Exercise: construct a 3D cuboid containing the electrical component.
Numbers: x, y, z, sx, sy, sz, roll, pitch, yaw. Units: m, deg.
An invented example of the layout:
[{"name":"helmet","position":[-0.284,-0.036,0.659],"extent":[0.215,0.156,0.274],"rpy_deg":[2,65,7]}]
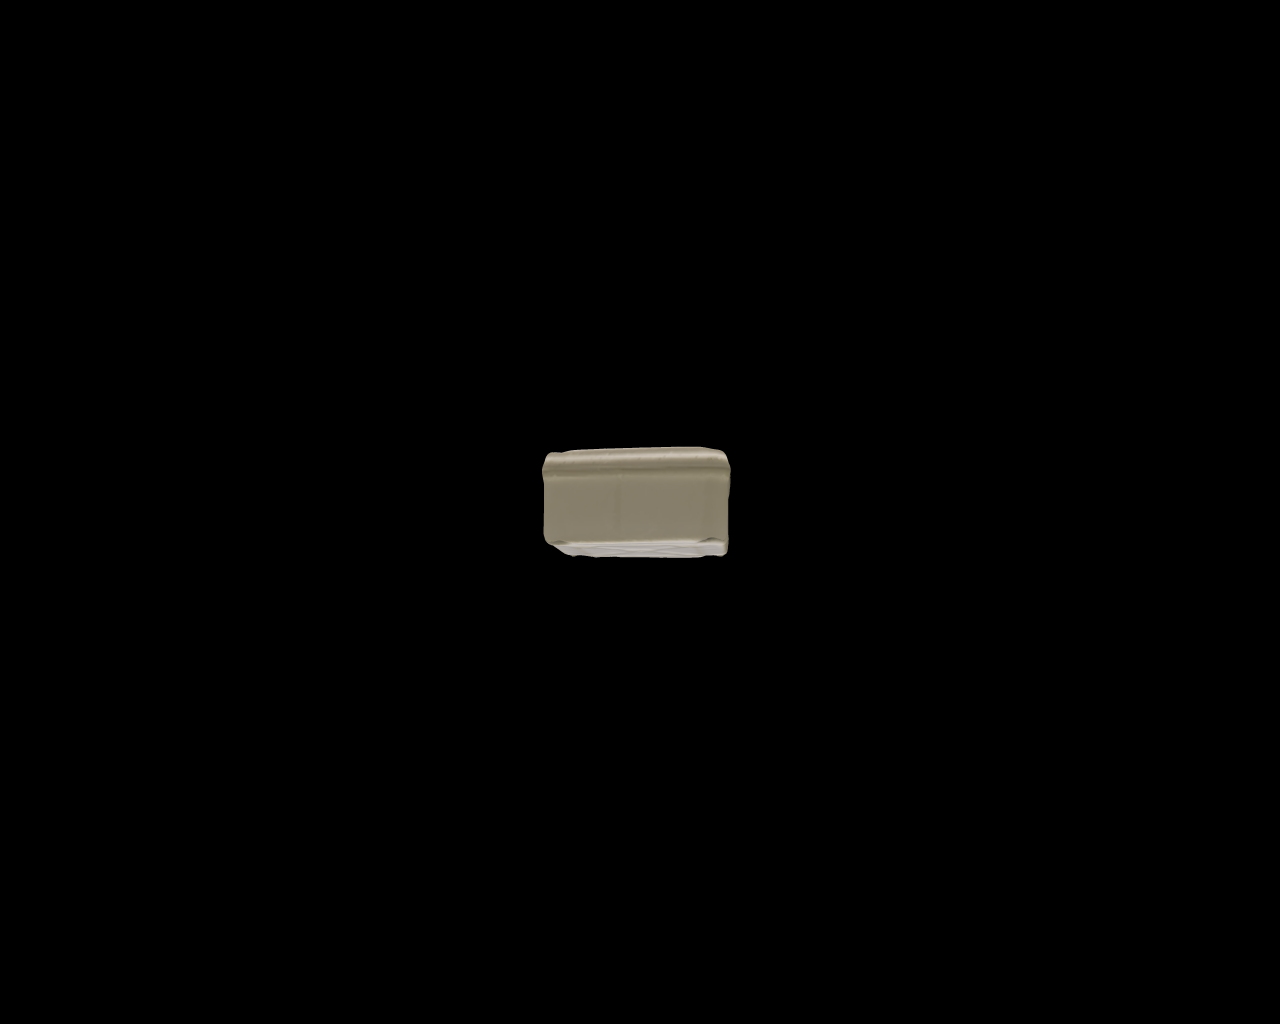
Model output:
[{"name":"electrical component","position":[0.001,-0.003,0.650],"extent":[0.109,0.056,0.108],"rpy_deg":[-1,-7,5]}]
